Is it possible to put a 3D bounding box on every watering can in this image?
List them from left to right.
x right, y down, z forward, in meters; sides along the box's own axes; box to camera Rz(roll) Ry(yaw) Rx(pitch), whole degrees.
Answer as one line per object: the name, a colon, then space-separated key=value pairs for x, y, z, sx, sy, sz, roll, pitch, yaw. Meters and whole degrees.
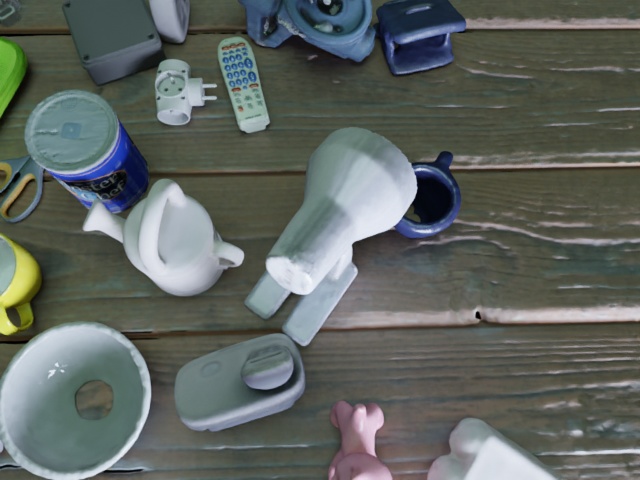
watering can: x=-0.176 y=-0.003 z=0.646 sx=0.173 sy=0.194 sz=0.101 roll=-7 pitch=74 yaw=-4

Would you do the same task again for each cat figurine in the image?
cat figurine: x=0.044 y=0.240 z=0.622 sx=0.067 sy=0.118 sz=0.128 roll=1 pitch=73 yaw=-2

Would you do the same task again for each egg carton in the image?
egg carton: x=0.200 y=0.279 z=0.641 sx=0.150 sy=0.069 sz=0.107 roll=33 pitch=75 yaw=7

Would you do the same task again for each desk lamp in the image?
desk lamp: x=0.006 y=0.002 z=0.641 sx=0.118 sy=0.213 sz=0.203 roll=32 pitch=75 yaw=8

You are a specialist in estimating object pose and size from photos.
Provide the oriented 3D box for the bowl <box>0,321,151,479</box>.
bowl: x=-0.268 y=0.180 z=0.651 sx=0.167 sy=0.075 sz=0.167 roll=1 pitch=74 yaw=-2

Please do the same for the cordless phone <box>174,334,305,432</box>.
cordless phone: x=-0.089 y=0.148 z=0.609 sx=0.147 sy=0.185 sz=0.094 roll=-20 pitch=75 yaw=-7

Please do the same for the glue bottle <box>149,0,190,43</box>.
glue bottle: x=-0.207 y=-0.341 z=0.755 sx=0.037 sy=0.173 sz=0.078 roll=5 pitch=73 yaw=0

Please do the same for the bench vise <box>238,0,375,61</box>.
bench vise: x=-0.025 y=-0.316 z=0.730 sx=0.207 sy=0.220 sz=0.121 roll=0 pitch=73 yaw=-2

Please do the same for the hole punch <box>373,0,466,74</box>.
hole punch: x=0.135 y=-0.300 z=0.798 sx=0.108 sy=0.091 sz=0.101 roll=-15 pitch=75 yaw=-6

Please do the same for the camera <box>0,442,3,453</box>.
camera: x=-0.451 y=0.211 z=0.622 sx=0.137 sy=0.101 sz=0.143 roll=-36 pitch=78 yaw=-11

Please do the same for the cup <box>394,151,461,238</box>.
cup: x=0.127 y=-0.051 z=0.723 sx=0.091 sy=0.095 sz=0.118 roll=29 pitch=75 yaw=7
